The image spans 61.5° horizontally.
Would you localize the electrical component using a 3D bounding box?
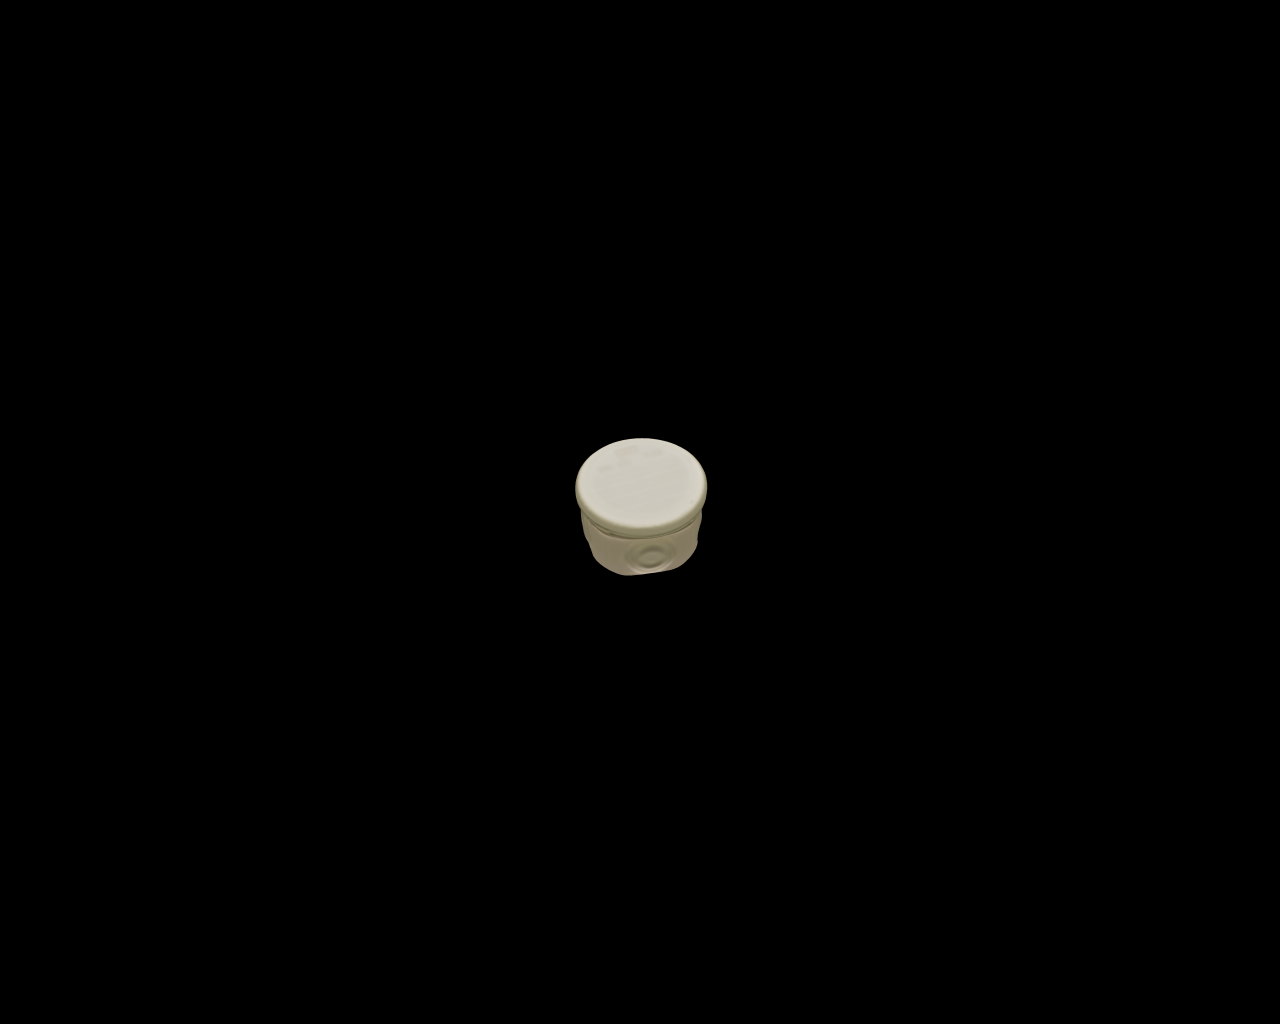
[{"bbox_3d":[0.001,-0.003,0.650,0.080,0.080,0.050,0,-43,0],"label":"electrical component"}]
